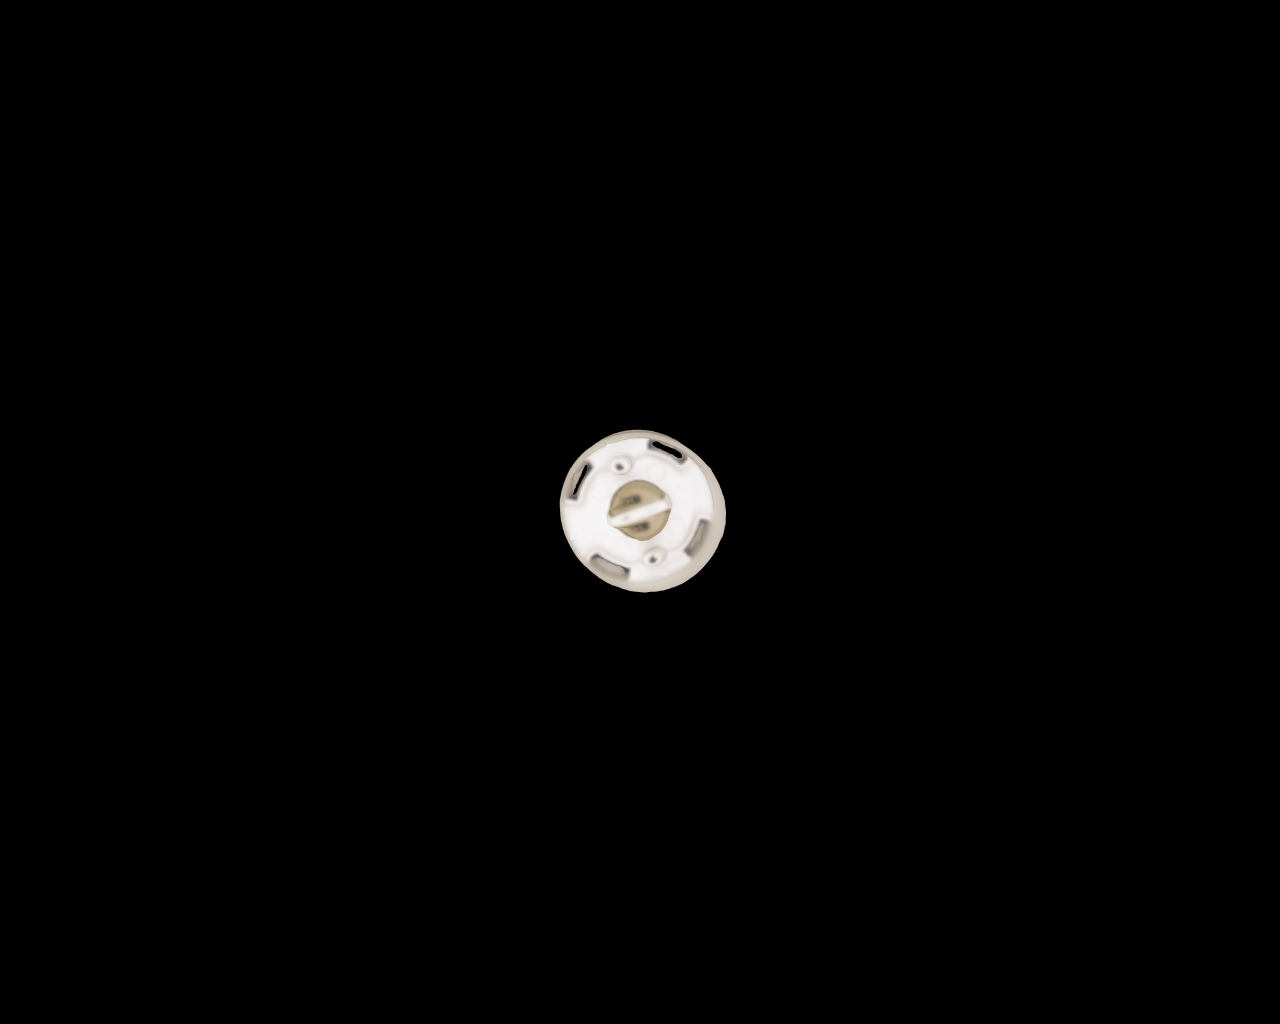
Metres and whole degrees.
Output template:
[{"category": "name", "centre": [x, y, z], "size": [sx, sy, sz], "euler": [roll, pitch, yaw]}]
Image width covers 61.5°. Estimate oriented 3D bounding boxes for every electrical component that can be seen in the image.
[{"category": "electrical component", "centre": [0.001, -0.003, 0.650], "size": [0.099, 0.099, 0.064], "euler": [0, 12, 0]}]
